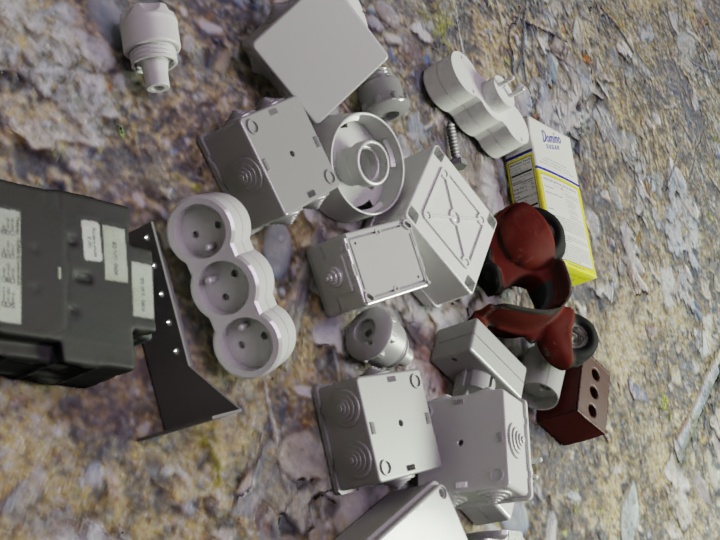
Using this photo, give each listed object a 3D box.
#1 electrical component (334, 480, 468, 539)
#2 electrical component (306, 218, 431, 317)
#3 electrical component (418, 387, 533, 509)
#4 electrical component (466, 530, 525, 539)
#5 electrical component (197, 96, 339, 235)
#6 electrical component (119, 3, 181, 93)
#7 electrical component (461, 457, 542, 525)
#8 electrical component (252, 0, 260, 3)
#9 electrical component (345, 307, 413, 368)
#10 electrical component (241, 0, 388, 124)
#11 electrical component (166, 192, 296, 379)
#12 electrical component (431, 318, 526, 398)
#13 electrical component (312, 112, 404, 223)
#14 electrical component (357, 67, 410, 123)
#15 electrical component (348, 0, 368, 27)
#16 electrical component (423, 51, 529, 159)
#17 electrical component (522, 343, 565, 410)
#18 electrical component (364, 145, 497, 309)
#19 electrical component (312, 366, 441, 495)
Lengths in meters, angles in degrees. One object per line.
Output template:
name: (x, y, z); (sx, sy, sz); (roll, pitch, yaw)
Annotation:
electrical component: (0.038, 0.238, 0.838); (0.109, 0.056, 0.108); (-27, 95, -52)
electrical component: (0.000, 0.000, 0.904); (0.096, 0.061, 0.061); (-16, 87, -44)
electrical component: (0.095, 0.152, 0.913); (0.048, 0.100, 0.099); (36, 47, -52)
electrical component: (0.116, 0.256, 0.928); (0.089, 0.050, 0.055); (19, 60, -44)
electrical component: (-0.071, -0.086, 0.866); (0.100, 0.048, 0.099); (-35, 102, -52)
electrical component: (-0.155, -0.164, 0.802); (0.043, 0.043, 0.062); (3, 73, -50)
electrical component: (0.128, 0.182, 0.955); (0.047, 0.077, 0.065); (49, 42, -24)
electrical component: (-0.085, -0.292, 0.942); (0.075, 0.047, 0.083); (50, 42, -23)
electrical component: (0.021, 0.063, 0.910); (0.062, 0.048, 0.048); (36, 48, -45)
electrical component: (-0.040, -0.186, 0.915); (0.100, 0.048, 0.099); (-44, 114, -8)
electrical component: (-0.089, 0.008, 0.797); (0.074, 0.052, 0.138); (-30, 98, -76)
electrical component: (0.107, 0.102, 0.991); (0.083, 0.047, 0.075); (44, 44, -29)
electrical component: (-0.010, -0.091, 0.946); (0.099, 0.064, 0.099); (5, 82, -44)
electrical component: (0.017, -0.171, 1.013); (0.048, 0.048, 0.062); (1, 67, -50)
electrical component: (-0.032, -0.218, 0.974); (0.079, 0.043, 0.077); (12, 65, -47)
electrical component: (0.137, -0.179, 1.131); (0.138, 0.074, 0.052); (37, 41, -34)
electrical component: (0.187, 0.097, 1.093); (0.043, 0.043, 0.081); (48, 43, -25)
electrical component: (0.067, -0.040, 1.001); (0.108, 0.056, 0.108); (49, 42, -24)
electrical component: (0.016, 0.128, 0.868); (0.100, 0.048, 0.099); (-1, 74, -50)
